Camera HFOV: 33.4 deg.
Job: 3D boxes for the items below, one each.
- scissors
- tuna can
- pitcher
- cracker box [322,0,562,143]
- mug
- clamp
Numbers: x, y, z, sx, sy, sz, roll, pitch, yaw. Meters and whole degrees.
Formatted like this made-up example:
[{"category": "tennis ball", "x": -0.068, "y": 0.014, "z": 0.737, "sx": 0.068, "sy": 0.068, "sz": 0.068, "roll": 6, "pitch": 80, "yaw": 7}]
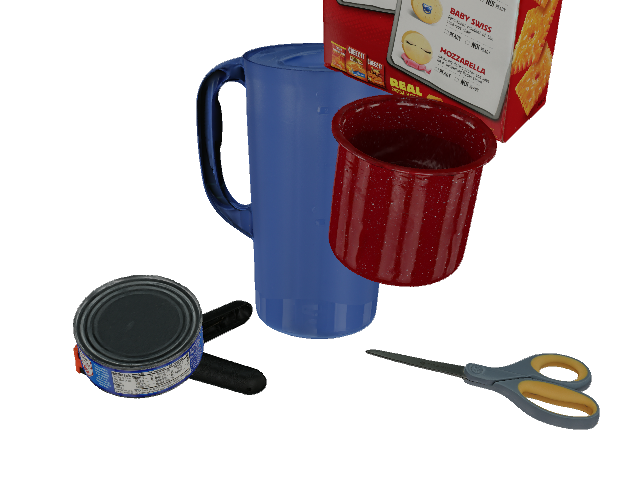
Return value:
[{"category": "scissors", "x": 0.149, "y": 0.110, "z": 0.931, "sx": 0.202, "sy": 0.016, "sz": 0.096, "roll": 20, "pitch": 34, "yaw": 22}, {"category": "tuna can", "x": -0.122, "y": 0.065, "z": 0.722, "sx": 0.086, "sy": 0.034, "sz": 0.086, "roll": 0, "pitch": 43, "yaw": -1}, {"category": "pitcher", "x": -0.012, "y": -0.045, "z": 0.915, "sx": 0.144, "sy": 0.243, "sz": 0.149, "roll": -14, "pitch": 25, "yaw": -38}, {"category": "cracker box", "x": 0.084, "y": -0.194, "z": 0.734, "sx": 0.164, "sy": 0.214, "sz": 0.072, "roll": 28, "pitch": 51, "yaw": 27}, {"category": "mug", "x": 0.054, "y": -0.033, "z": 0.624, "sx": 0.093, "sy": 0.081, "sz": 0.117, "roll": 21, "pitch": 36, "yaw": 21}, {"category": "clamp", "x": -0.133, "y": 0.094, "z": 0.969, "sx": 0.171, "sy": 0.039, "sz": 0.120, "roll": 3, "pitch": 27, "yaw": -3}]
